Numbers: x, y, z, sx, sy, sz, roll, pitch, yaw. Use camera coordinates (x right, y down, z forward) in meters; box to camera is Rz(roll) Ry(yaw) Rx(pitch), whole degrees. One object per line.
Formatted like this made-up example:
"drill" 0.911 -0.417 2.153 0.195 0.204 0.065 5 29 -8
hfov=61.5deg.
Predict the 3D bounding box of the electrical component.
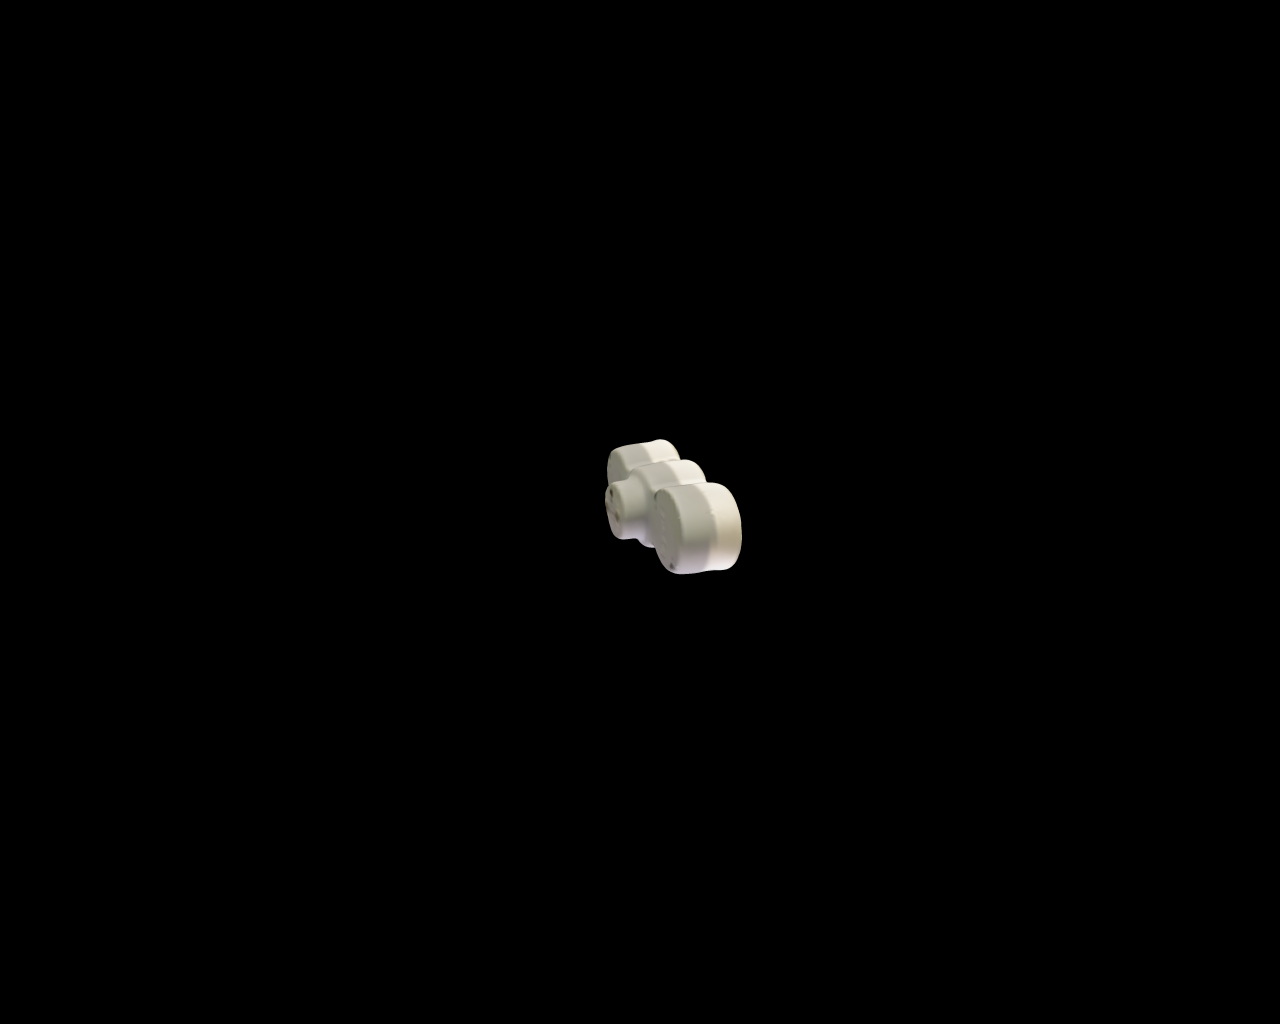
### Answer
"electrical component" 0.001 -0.003 0.650 0.074 0.052 0.138 -7 22 -18
